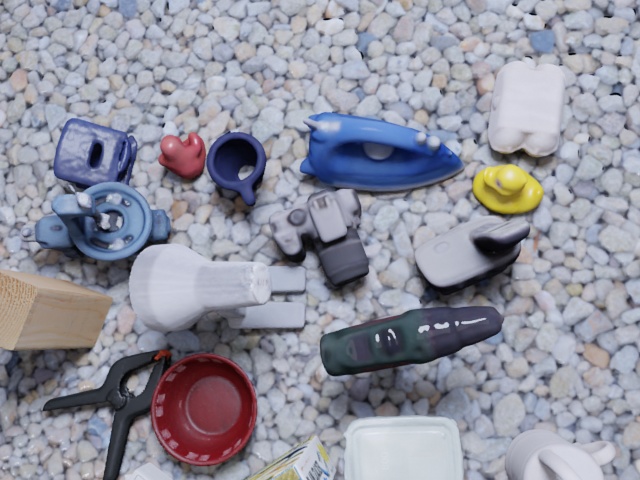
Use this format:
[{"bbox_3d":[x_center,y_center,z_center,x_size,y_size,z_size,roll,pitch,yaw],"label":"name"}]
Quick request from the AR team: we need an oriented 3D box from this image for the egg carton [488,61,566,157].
[{"bbox_3d":[0.318,-0.202,0.884,0.107,0.069,0.150,8,81,7],"label":"egg carton"}]

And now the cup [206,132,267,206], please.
[{"bbox_3d":[-0.117,-0.101,0.899,0.091,0.095,0.118,-21,79,2],"label":"cup"}]

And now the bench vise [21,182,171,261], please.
[{"bbox_3d":[-0.349,-0.016,0.844,0.207,0.220,0.121,-25,79,1],"label":"bench vise"}]

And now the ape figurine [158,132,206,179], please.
[{"bbox_3d":[-0.226,-0.141,0.918,0.078,0.092,0.076,-17,79,3],"label":"ape figurine"}]

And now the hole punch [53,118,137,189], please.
[{"bbox_3d":[-0.363,-0.136,0.932,0.101,0.091,0.109,9,81,8],"label":"hole punch"}]

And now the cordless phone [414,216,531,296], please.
[{"bbox_3d":[0.212,0.012,0.800,0.147,0.185,0.094,-28,79,1],"label":"cordless phone"}]

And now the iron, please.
[{"bbox_3d":[0.096,-0.144,0.860,0.258,0.141,0.119,6,81,7],"label":"iron"}]

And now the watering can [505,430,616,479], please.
[{"bbox_3d":[0.303,0.316,0.735,0.101,0.194,0.173,36,86,11],"label":"watering can"}]

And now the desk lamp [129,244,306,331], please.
[{"bbox_3d":[-0.133,0.070,0.811,0.203,0.213,0.118,-2,80,6],"label":"desk lamp"}]

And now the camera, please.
[{"bbox_3d":[0.008,0.003,0.865,0.143,0.101,0.137,-21,79,2],"label":"camera"}]

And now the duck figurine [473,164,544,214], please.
[{"bbox_3d":[0.287,-0.083,0.859,0.104,0.086,0.077,18,83,9],"label":"duck figurine"}]

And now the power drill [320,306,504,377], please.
[{"bbox_3d":[0.117,0.132,0.777,0.229,0.208,0.075,-14,79,4],"label":"power drill"}]
